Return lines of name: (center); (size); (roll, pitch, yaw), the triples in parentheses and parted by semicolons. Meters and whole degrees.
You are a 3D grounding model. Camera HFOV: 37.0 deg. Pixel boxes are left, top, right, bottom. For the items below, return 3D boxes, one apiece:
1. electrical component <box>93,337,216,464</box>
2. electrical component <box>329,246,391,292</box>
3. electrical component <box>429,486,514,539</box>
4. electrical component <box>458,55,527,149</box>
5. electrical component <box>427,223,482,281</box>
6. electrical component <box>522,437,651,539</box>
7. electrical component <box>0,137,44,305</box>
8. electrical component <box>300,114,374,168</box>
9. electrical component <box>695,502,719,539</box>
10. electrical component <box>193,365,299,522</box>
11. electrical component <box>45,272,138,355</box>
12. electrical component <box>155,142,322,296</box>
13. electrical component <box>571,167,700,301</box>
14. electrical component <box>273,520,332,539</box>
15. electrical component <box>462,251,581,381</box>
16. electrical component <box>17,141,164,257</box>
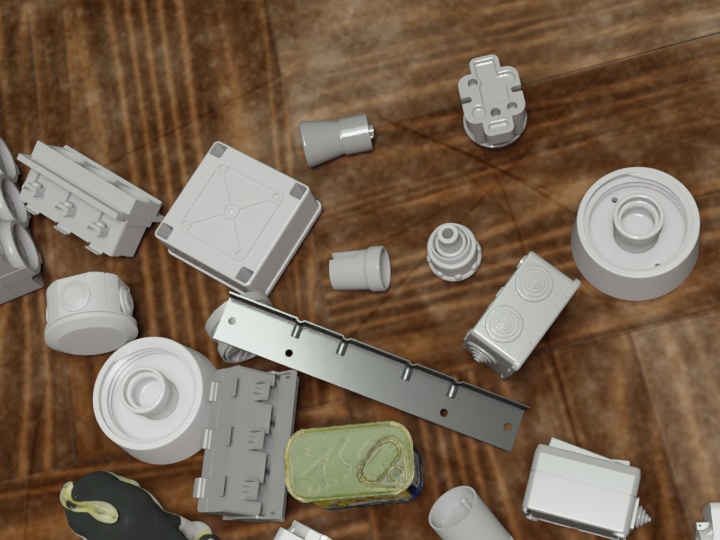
electrical component: (-0.178, 0.110, 0.932); (0.108, 0.060, 0.108); (-3, 71, 10)
electrical component: (0.000, 0.000, 0.948); (0.046, 0.040, 0.040); (-4, 70, 16)
electrical component: (0.094, 0.212, 0.842); (0.043, 0.043, 0.081); (-39, 112, -4)
electrical component: (0.120, -0.144, 0.964); (0.058, 0.057, 0.078); (-12, 69, 7)
electrical component: (0.079, -0.020, 0.927); (0.048, 0.062, 0.048); (-4, 70, 10)
electrical component: (0.180, 0.173, 0.840); (0.096, 0.061, 0.061); (12, 74, 15)
electrical component: (-0.352, -0.053, 1.007); (0.062, 0.089, 0.150); (-22, 68, 3)
electrical component: (-0.020, -0.122, 0.993); (0.065, 0.044, 0.044); (-11, 69, 2)
electrical component: (0.285, 0.222, 0.808); (0.056, 0.050, 0.089); (-4, 70, 10)
electrical component: (-0.095, 0.144, 0.896); (0.079, 0.063, 0.121); (-16, 63, 49)
electrical component: (-0.241, 0.041, 0.959); (0.080, 0.080, 0.051); (-14, 64, 6)
electrical component: (-0.109, -0.043, 0.974); (0.109, 0.056, 0.108); (28, 78, 19)
electrical component: (0.232, -0.034, 0.902); (0.108, 0.060, 0.108); (-3, 71, 10)
electrical component: (0.001, 0.257, 0.831); (0.150, 0.089, 0.061); (25, 77, 18)
electrical component: (0.129, 0.038, 0.878); (0.048, 0.099, 0.099); (37, 81, 7)
electrical component: (-0.255, -0.064, 1.005); (0.121, 0.079, 0.063); (30, 101, 19)
